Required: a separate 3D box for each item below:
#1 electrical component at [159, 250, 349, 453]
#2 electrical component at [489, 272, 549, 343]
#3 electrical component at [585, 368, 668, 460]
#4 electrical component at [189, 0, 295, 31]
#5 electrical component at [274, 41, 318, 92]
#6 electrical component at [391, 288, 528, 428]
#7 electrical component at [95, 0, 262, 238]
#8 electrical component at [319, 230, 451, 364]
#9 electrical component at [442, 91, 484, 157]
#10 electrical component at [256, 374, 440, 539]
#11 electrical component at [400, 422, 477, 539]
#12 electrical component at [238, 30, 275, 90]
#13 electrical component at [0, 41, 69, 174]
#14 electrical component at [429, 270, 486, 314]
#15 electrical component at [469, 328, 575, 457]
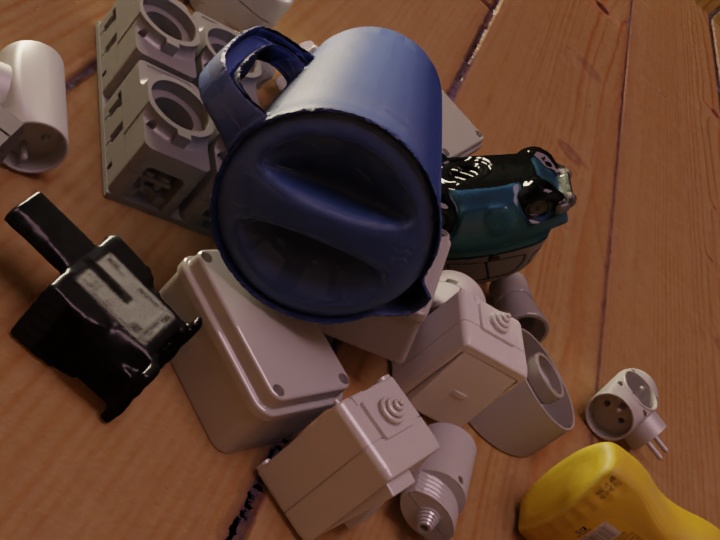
[{"bbox_3d":[-0.068,0.046,0.657,0.078,0.057,0.113,-3,56,-52],"label":"electrical component"},{"bbox_3d":[0.136,0.033,0.939,0.044,0.044,0.065,28,31,-29],"label":"electrical component"},{"bbox_3d":[0.244,0.132,0.951,0.079,0.044,0.077,52,31,10],"label":"electrical component"},{"bbox_3d":[-0.111,-0.247,0.942,0.095,0.059,0.053,37,32,-15],"label":"electrical component"},{"bbox_3d":[-0.044,-0.171,0.925,0.075,0.047,0.083,52,13,10],"label":"electrical component"},{"bbox_3d":[0.075,0.064,0.771,0.062,0.096,0.061,30,38,-26],"label":"electrical component"},{"bbox_3d":[-0.126,-0.119,0.774,0.105,0.060,0.186,22,39,-35],"label":"electrical component"},{"bbox_3d":[0.000,0.000,0.764,0.109,0.056,0.108,22,33,2],"label":"electrical component"},{"bbox_3d":[0.049,-0.134,1.009,0.108,0.056,0.109,49,31,4],"label":"electrical component"},{"bbox_3d":[-0.001,0.109,0.627,0.061,0.096,0.062,54,32,12],"label":"electrical component"},{"bbox_3d":[0.049,0.141,0.703,0.043,0.043,0.081,41,31,-9],"label":"electrical component"},{"bbox_3d":[-0.102,-0.178,0.887,0.062,0.043,0.043,18,41,-40],"label":"electrical component"},{"bbox_3d":[-0.219,-0.107,0.661,0.079,0.044,0.077,21,39,-36],"label":"electrical component"},{"bbox_3d":[0.065,0.035,0.837,0.055,0.055,0.047,45,34,-2],"label":"electrical component"},{"bbox_3d":[0.123,0.096,0.850,0.099,0.064,0.099,45,26,-29],"label":"electrical component"}]
